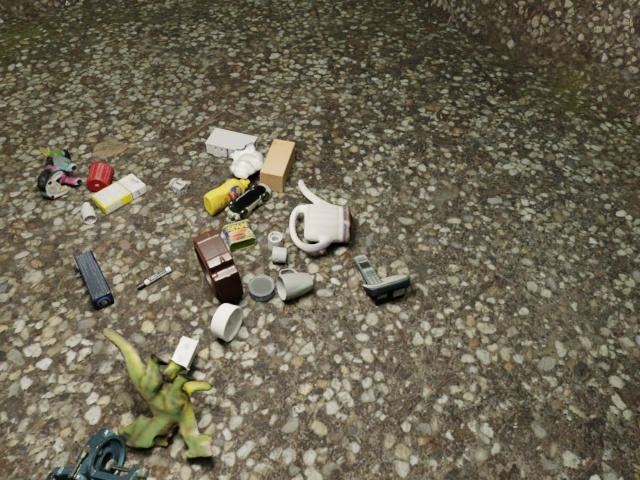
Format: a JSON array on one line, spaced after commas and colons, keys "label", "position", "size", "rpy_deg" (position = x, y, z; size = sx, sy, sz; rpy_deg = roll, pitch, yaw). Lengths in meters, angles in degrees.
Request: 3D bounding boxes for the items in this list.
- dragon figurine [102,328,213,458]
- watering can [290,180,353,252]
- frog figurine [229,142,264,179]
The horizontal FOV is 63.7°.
[{"label": "dragon figurine", "position": [-0.438, 0.425, 1.335], "size": [0.411, 0.244, 0.121], "rpy_deg": [28, -7, 5]}, {"label": "watering can", "position": [0.006, -0.094, 1.862], "size": [0.224, 0.356, 0.101], "rpy_deg": [4, -41, -2]}, {"label": "frog figurine", "position": [-0.283, -0.284, 2.000], "size": [0.137, 0.163, 0.120], "rpy_deg": [-8, -39, -7]}]
